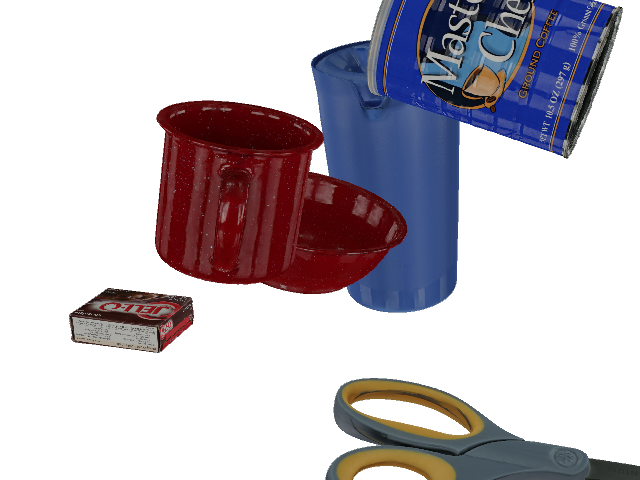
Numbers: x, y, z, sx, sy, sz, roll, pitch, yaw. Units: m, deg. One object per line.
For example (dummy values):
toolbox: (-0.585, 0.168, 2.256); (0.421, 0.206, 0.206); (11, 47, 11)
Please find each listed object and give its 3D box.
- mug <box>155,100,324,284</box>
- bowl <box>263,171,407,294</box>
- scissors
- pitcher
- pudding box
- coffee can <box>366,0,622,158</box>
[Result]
mug: (-0.049, -0.022, 0.593); (0.093, 0.081, 0.117); (6, 22, -8)
bowl: (-0.017, -0.003, 0.833); (0.162, 0.055, 0.162); (10, 23, -5)
scissors: (0.090, 0.105, 0.449); (0.202, 0.016, 0.096); (16, 33, 24)
pitcher: (0.071, -0.065, 1.002); (0.149, 0.243, 0.145); (-20, 29, -28)
pudding box: (-0.212, 0.089, 1.206); (0.114, 0.039, 0.090); (3, 17, 18)
coffee can: (0.114, -0.125, 0.708); (0.140, 0.103, 0.102); (21, 5, 14)
